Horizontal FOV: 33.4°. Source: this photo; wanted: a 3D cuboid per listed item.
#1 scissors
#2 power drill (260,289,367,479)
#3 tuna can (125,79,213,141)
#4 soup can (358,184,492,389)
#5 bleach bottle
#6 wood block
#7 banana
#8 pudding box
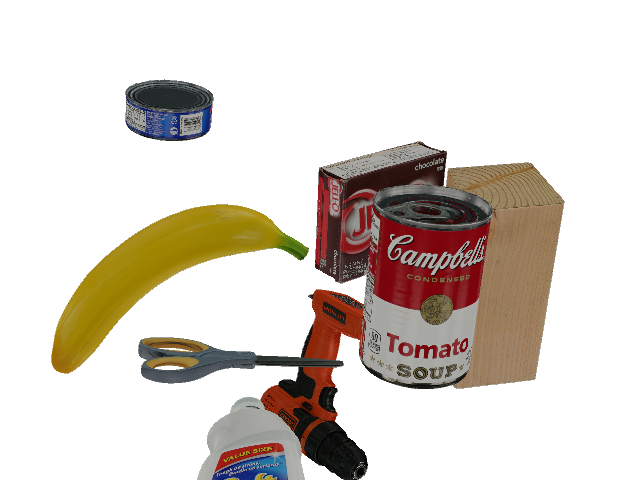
[{"bbox_3d":[-0.084,0.121,1.029,0.202,0.016,0.096,7,17,10],"label":"scissors"},{"bbox_3d":[0.015,0.165,1.246,0.057,0.188,0.185,15,10,-43],"label":"power drill"},{"bbox_3d":[-0.149,-0.128,1.050,0.086,0.034,0.086,5,27,-3],"label":"tuna can"},{"bbox_3d":[0.059,0.026,0.619,0.068,0.102,0.068,4,21,-2],"label":"soup can"},{"bbox_3d":[-0.060,0.204,0.804,0.102,0.068,0.251,-4,28,-3],"label":"bleach bottle"},{"bbox_3d":[0.171,0.036,1.066,0.090,0.206,0.090,-5,31,-11],"label":"wood block"},{"bbox_3d":[-0.110,0.024,0.731,0.198,0.069,0.037,-25,9,6],"label":"banana"},{"bbox_3d":[0.049,-0.025,0.866,0.113,0.090,0.039,-20,35,-37],"label":"pudding box"}]
